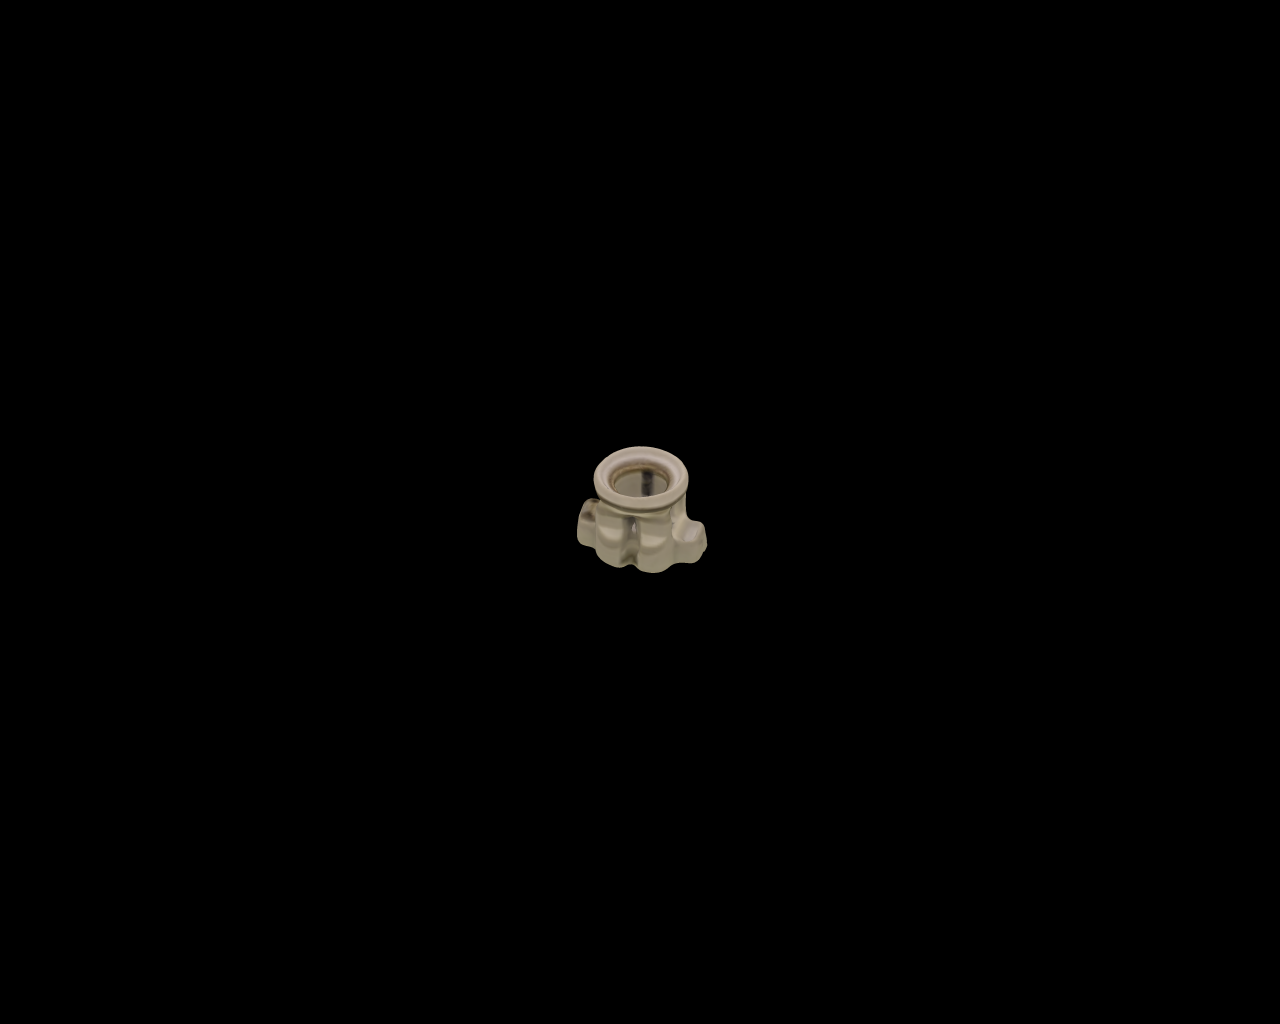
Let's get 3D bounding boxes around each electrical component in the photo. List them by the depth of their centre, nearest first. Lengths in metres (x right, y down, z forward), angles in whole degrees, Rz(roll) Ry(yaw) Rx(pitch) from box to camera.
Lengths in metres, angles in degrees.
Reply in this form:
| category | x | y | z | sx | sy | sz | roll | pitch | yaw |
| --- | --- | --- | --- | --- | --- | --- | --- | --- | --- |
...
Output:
| category | x | y | z | sx | sy | sz | roll | pitch | yaw |
| --- | --- | --- | --- | --- | --- | --- | --- | --- | --- |
| electrical component | 0.001 | -0.003 | 0.650 | 0.078 | 0.056 | 0.058 | 11 | 40 | 13 |
